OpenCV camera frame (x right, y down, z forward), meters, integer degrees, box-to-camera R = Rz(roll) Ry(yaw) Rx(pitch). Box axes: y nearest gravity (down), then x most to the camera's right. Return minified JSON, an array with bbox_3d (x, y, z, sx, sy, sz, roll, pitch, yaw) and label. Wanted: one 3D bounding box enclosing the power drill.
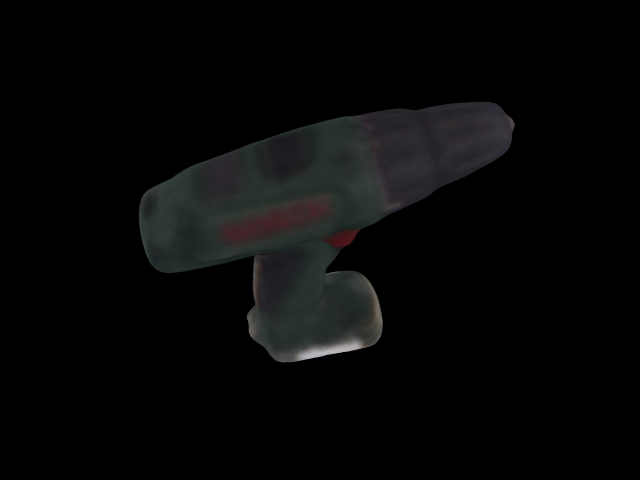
[{"bbox_3d":[0.004,0.001,0.400,0.230,0.208,0.075,-10,53,-7],"label":"power drill"}]
